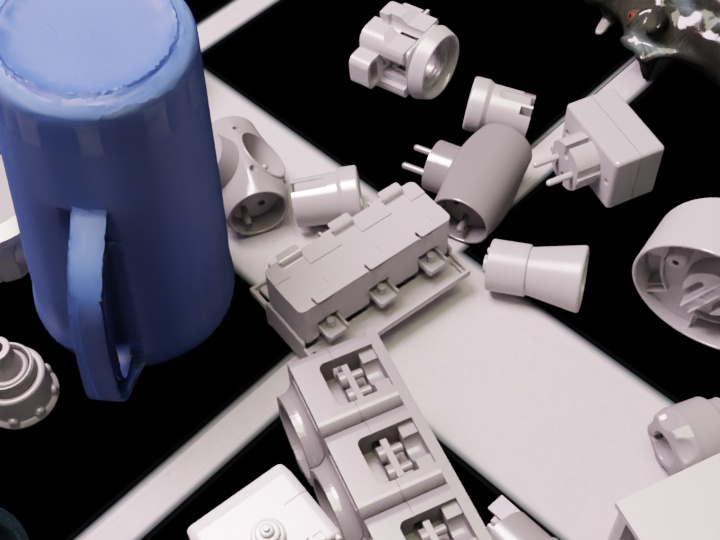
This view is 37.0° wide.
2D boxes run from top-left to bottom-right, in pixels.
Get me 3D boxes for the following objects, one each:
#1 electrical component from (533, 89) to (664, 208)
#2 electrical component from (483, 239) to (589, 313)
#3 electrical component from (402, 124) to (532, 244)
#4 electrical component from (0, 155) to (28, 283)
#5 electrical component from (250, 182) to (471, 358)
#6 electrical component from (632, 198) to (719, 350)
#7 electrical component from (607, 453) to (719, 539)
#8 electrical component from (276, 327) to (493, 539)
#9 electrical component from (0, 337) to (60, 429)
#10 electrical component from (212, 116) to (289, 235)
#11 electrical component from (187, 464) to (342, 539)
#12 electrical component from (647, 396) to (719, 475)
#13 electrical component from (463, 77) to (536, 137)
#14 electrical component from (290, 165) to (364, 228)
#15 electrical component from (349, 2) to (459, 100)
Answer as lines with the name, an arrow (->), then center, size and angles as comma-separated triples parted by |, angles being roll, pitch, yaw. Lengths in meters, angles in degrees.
electrical component -> 0.159, -0.079, 0.754 | 0.077, 0.047, 0.065 | -21, 56, -13
electrical component -> 0.113, 0.001, 0.702 | 0.065, 0.044, 0.044 | 9, 55, 15
electrical component -> 0.069, -0.067, 0.751 | 0.079, 0.043, 0.077 | 22, 58, 17
electrical component -> -0.249, -0.035, 0.735 | 0.080, 0.051, 0.080 | -1, 54, 2
electrical component -> 0.000, 0.000, 0.692 | 0.121, 0.063, 0.078 | -33, 59, -20
electrical component -> 0.219, 0.006, 0.658 | 0.099, 0.099, 0.064 | 22, 52, 17
electrical component -> 0.241, 0.144, 0.579 | 0.186, 0.060, 0.105 | -21, 56, -13
electrical component -> 0.012, 0.122, 0.586 | 0.062, 0.089, 0.150 | -21, 56, -13
electrical component -> -0.213, 0.064, 0.654 | 0.048, 0.062, 0.048 | -1, 54, 1
electrical component -> -0.094, -0.072, 0.743 | 0.044, 0.079, 0.077 | -41, 52, 22
electrical component -> -0.049, 0.148, 0.565 | 0.062, 0.096, 0.061 | -33, 58, -20
electrical component -> 0.204, 0.094, 0.628 | 0.062, 0.043, 0.043 | -18, 55, -11
electrical component -> 0.102, -0.117, 0.790 | 0.046, 0.040, 0.040 | 15, 56, 6
electrical component -> -0.022, -0.049, 0.745 | 0.046, 0.040, 0.040 | -9, 54, 3
electrical component -> 0.038, -0.163, 0.815 | 0.057, 0.058, 0.078 | 28, 59, 24
